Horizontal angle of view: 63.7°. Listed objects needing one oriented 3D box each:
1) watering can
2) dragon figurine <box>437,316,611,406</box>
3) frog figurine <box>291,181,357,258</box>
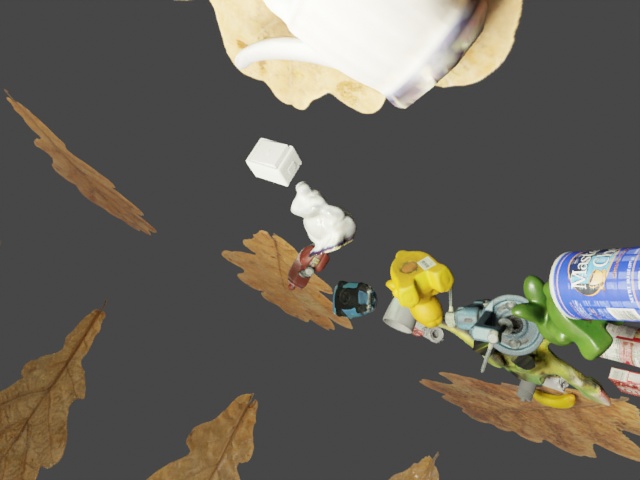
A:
[{"bbox_3d":[0.025,-0.224,0.545,0.223,0.105,0.344,32,162,-12],"label":"watering can"},{"bbox_3d":[0.446,0.277,1.190,0.412,0.124,0.238,14,150,39],"label":"dragon figurine"},{"bbox_3d":[0.003,-0.055,1.099,0.159,0.123,0.137,69,165,-2],"label":"frog figurine"}]
